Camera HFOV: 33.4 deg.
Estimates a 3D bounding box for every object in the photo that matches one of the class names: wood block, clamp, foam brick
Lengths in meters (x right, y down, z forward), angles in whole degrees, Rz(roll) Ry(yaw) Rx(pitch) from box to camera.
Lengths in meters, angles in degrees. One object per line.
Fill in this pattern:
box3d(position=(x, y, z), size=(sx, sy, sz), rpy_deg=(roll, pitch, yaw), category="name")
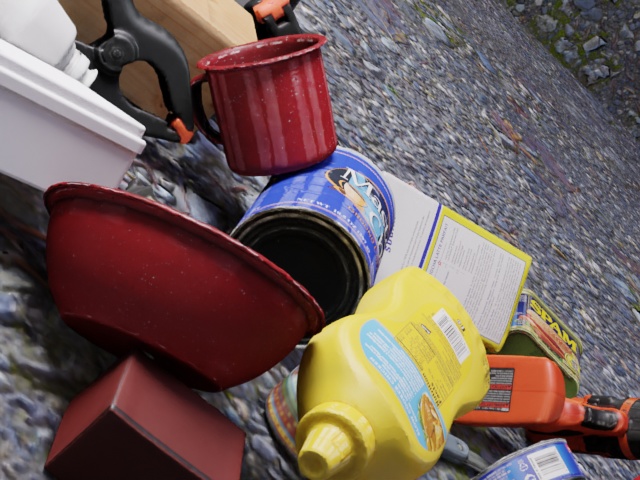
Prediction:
box3d(position=(-0.151, -0.181, 0.795), size=(0.205, 0.090, 0.091), rpy_deg=(35, 25, -30), category="wood block")
box3d(position=(-0.037, -0.165, 0.958), size=(0.165, 0.036, 0.210), rpy_deg=(54, -7, 24), category="clamp")
box3d(position=(-0.082, 0.101, 0.513), size=(0.078, 0.053, 0.051), rpy_deg=(42, 23, -20), category="foam brick")
box3d(position=(-0.139, -0.140, 0.729), size=(0.171, 0.120, 0.039), rpy_deg=(41, 4, -30), category="clamp")

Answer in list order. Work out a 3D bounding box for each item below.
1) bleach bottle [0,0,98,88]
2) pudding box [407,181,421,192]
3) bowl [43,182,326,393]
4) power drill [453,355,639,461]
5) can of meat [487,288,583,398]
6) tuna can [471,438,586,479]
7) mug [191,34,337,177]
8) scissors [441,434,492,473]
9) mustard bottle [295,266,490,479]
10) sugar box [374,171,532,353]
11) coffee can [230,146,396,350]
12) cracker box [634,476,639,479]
box3d(position=(-0.237, -0.172, 0.627), size=(0.250, 0.068, 0.103), rpy_deg=(42, -22, -29), category="bleach bottle")
box3d(position=(0.105, 0.001, 1.010), size=(0.113, 0.039, 0.090), rpy_deg=(54, 1, 5), category="pudding box")
box3d(position=(-0.081, 0.035, 0.552), size=(0.162, 0.162, 0.055), rpy_deg=(36, 69, -30), category="bowl")
box3d(position=(0.210, 0.142, 0.866), size=(0.187, 0.185, 0.057), rpy_deg=(24, 68, -39), category="power drill")
box3d(position=(0.210, 0.109, 1.048), size=(0.102, 0.058, 0.083), rpy_deg=(45, 25, -7), category="can of meat")
box3d(position=(0.148, 0.180, 0.774), size=(0.086, 0.086, 0.034), rpy_deg=(17, 40, -53), category="tuna can")
box3d(position=(-0.044, -0.095, 0.761), size=(0.093, 0.117, 0.081), rpy_deg=(-42, 126, -55), category="mug")
box3d(position=(0.091, 0.144, 0.819), size=(0.201, 0.016, 0.096), rpy_deg=(24, 33, -47), category="scissors")
box3d(position=(0.036, 0.085, 0.602), size=(0.096, 0.058, 0.191), rpy_deg=(59, 29, -1), category="mustard bottle")
box3d(position=(0.094, 0.021, 0.901), size=(0.176, 0.093, 0.048), rpy_deg=(28, -15, -26), category="sugar box")
box3d(position=(-0.005, 0.001, 0.755), size=(0.103, 0.103, 0.140), rpy_deg=(46, 23, -8), category="coffee can")
box3d(position=(0.277, 0.268, 0.768), size=(0.072, 0.164, 0.214), rpy_deg=(32, 27, -31), category="cracker box")
